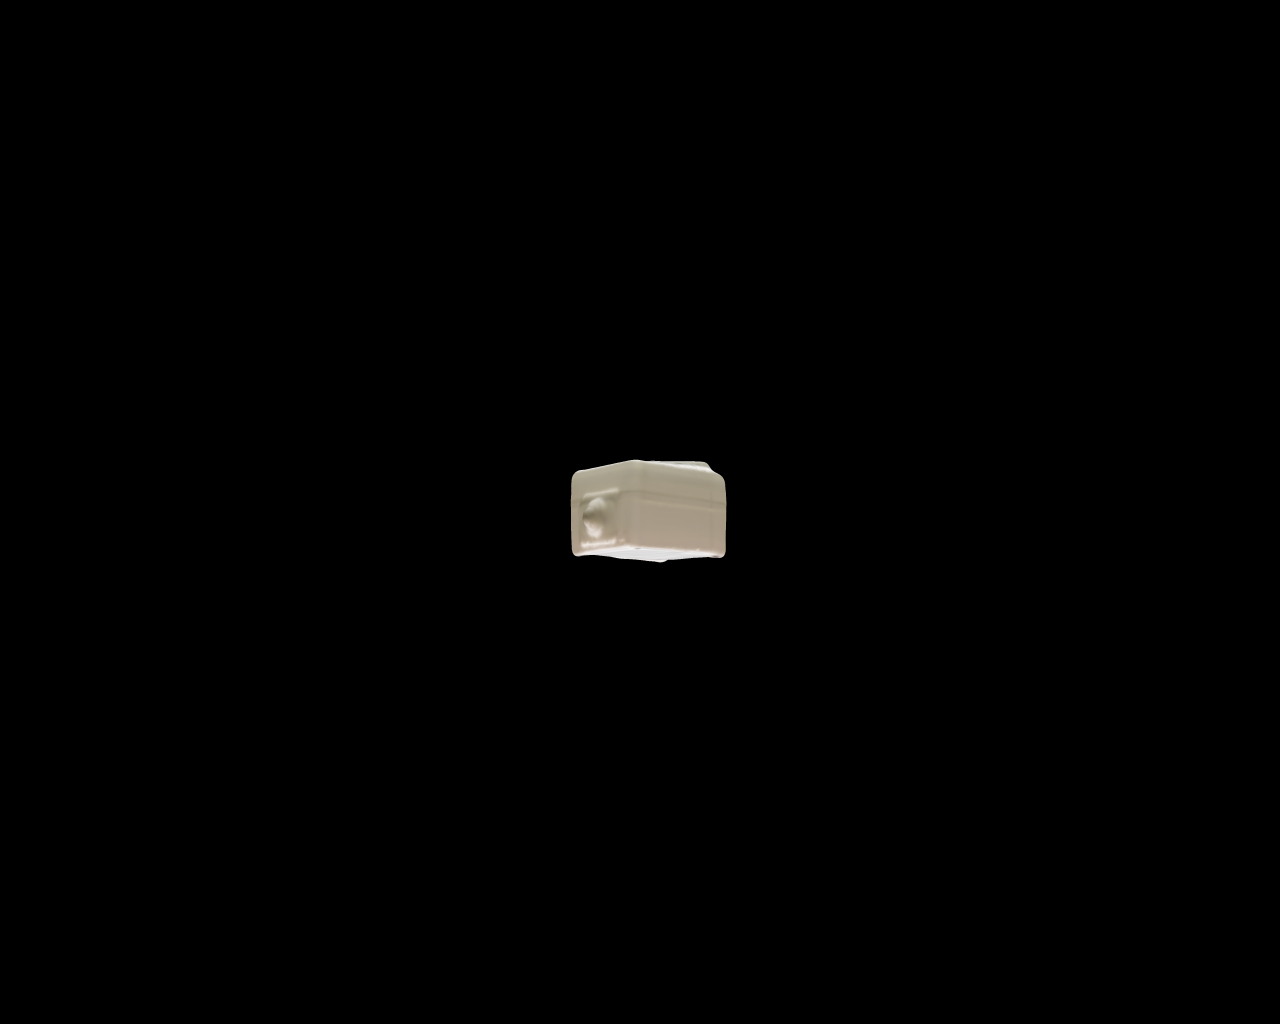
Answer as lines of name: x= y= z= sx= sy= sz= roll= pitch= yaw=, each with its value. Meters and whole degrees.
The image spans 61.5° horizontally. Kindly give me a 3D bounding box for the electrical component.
electrical component: x=0.001 y=-0.003 z=0.650 sx=0.096 sy=0.061 sz=0.061 roll=8 pitch=-11 yaw=-43
